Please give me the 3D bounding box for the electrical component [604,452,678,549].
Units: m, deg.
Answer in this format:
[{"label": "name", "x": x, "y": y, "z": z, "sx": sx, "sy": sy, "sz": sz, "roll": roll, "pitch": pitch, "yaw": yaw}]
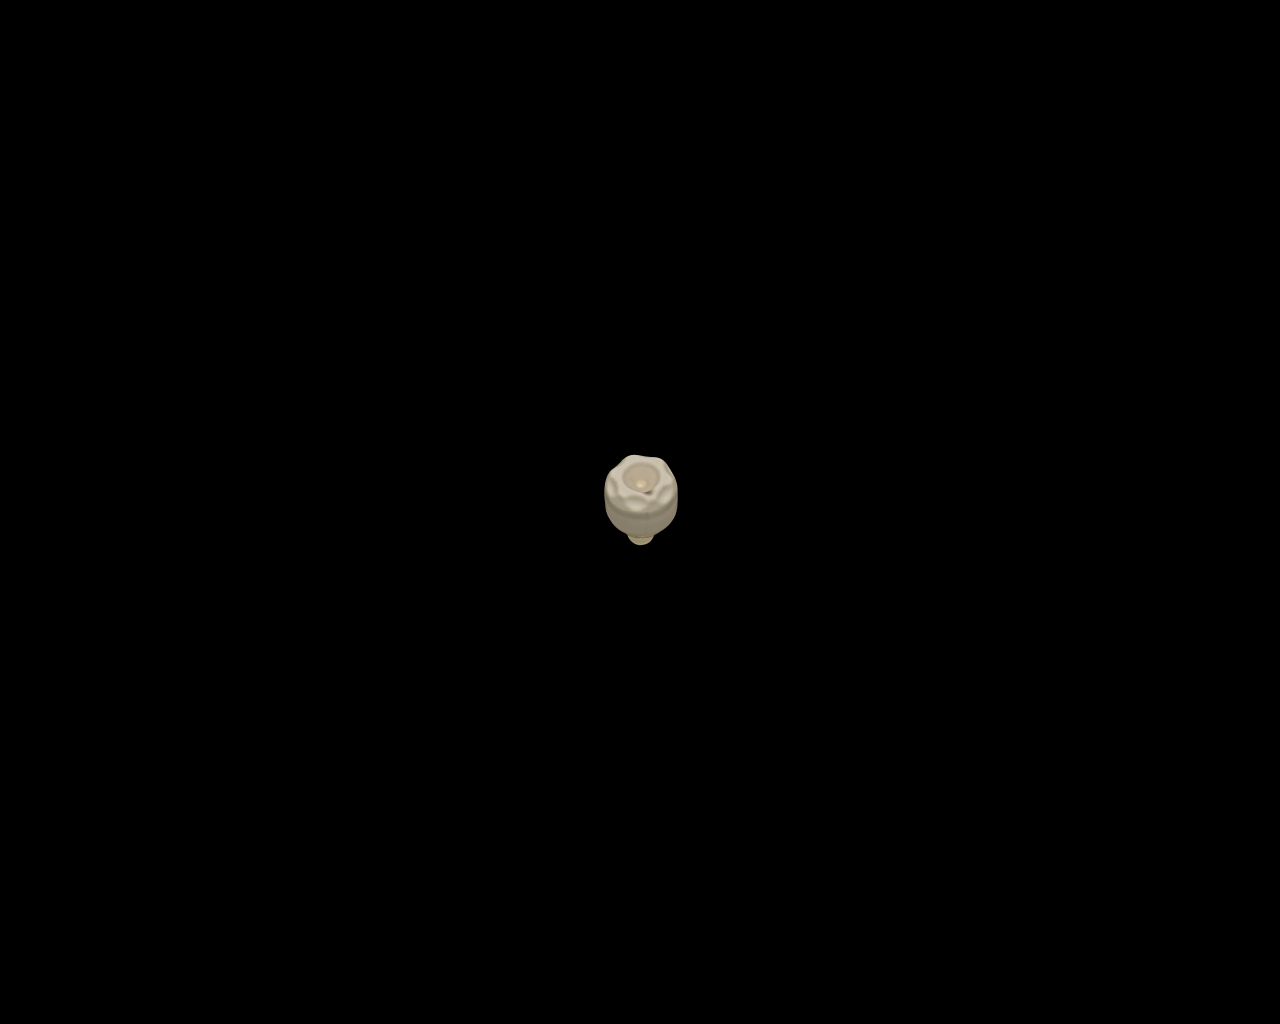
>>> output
[{"label": "electrical component", "x": 0.001, "y": -0.003, "z": 0.650, "sx": 0.043, "sy": 0.043, "sz": 0.062, "roll": 0, "pitch": -38, "yaw": 0}]
